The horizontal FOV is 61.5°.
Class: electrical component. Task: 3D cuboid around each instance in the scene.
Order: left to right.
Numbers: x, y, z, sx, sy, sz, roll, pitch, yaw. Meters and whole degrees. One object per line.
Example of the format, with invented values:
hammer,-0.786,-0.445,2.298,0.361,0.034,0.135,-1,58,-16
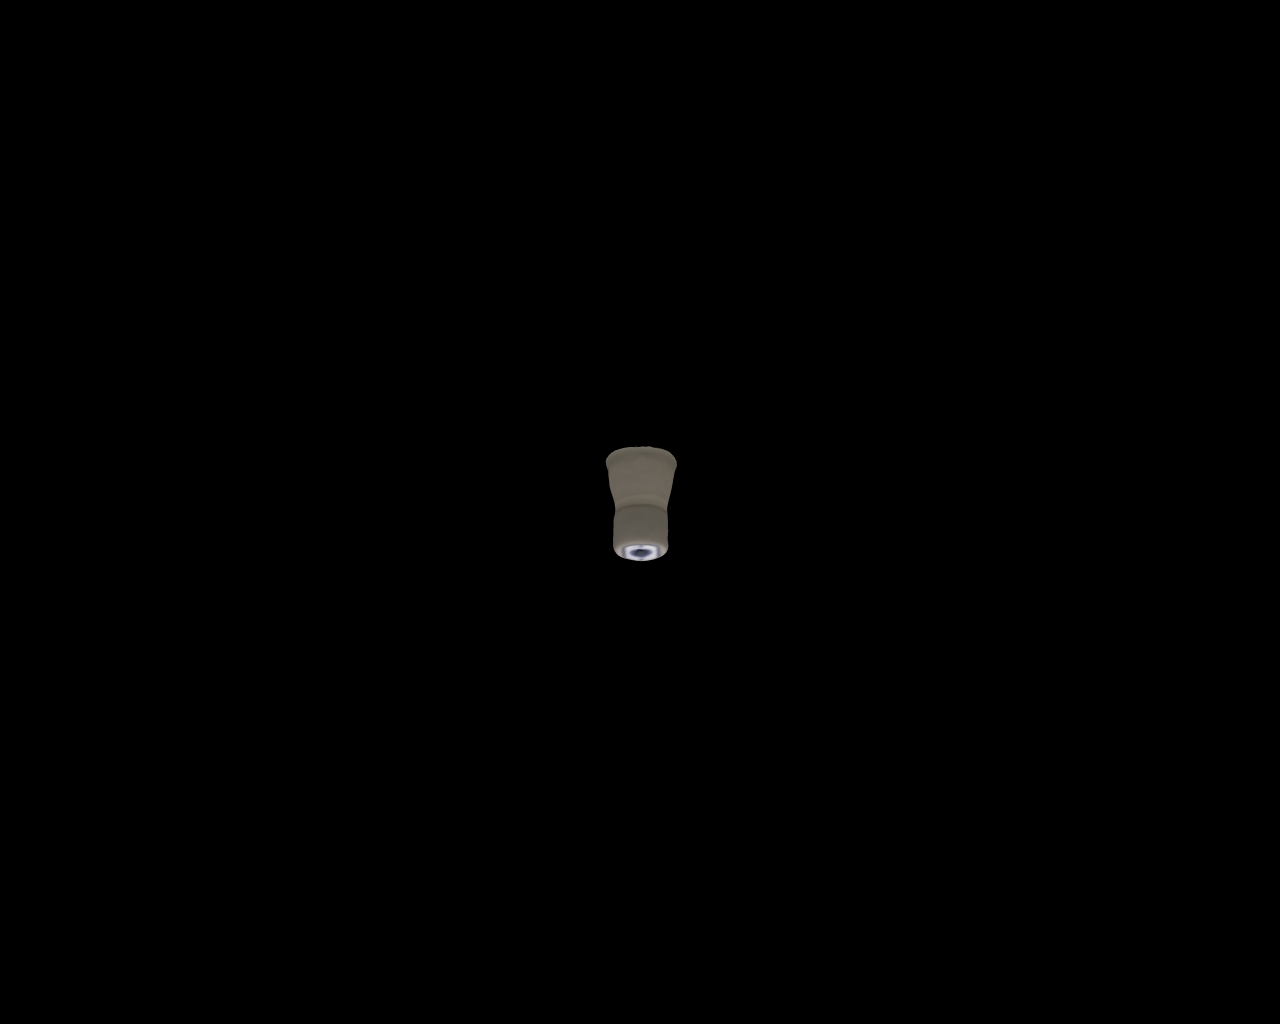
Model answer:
electrical component,0.001,-0.003,0.650,0.044,0.065,0.044,0,-23,0
